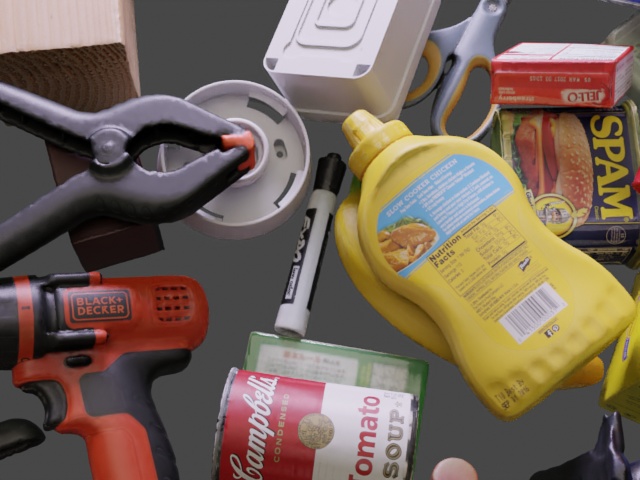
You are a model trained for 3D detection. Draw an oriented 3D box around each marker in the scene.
[{"bbox_3d":[-0.004,0.001,0.655,0.020,0.020,0.121,13,69,4],"label":"marker"}]

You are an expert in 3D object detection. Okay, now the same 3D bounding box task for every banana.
[{"bbox_3d":[0.074,0.034,0.634,0.198,0.037,0.069,42,75,14],"label":"banana"}]

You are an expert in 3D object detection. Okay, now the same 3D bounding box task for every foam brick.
[{"bbox_3d":[-0.130,-0.029,0.648,0.053,0.051,0.078,-17,70,-8],"label":"foam brick"}]

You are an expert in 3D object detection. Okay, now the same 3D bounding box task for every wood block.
[{"bbox_3d":[-0.171,-0.187,0.689,0.090,0.090,0.206,-7,68,-4],"label":"wood block"}]

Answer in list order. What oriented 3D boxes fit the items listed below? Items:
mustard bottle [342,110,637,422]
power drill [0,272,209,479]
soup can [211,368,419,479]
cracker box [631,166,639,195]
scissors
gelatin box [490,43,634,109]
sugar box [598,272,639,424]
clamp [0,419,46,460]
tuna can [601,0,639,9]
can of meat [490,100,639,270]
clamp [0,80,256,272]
[{"bbox_3d":[0.077,0.000,0.595,0.096,0.058,0.192,-39,73,-2],"label":"mustard bottle"},{"bbox_3d":[-0.140,0.107,0.570,0.184,0.057,0.187,-3,71,-21],"label":"power drill"},{"bbox_3d":[-0.002,0.109,0.571,0.102,0.068,0.068,8,69,3],"label":"soup can"},{"bbox_3d":[0.296,-0.072,0.632,0.164,0.072,0.213,36,68,-15],"label":"cracker box"},{"bbox_3d":[0.095,-0.152,0.718,0.096,0.016,0.201,13,69,5],"label":"scissors"},{"bbox_3d":[0.150,-0.101,0.654,0.073,0.089,0.030,5,108,22],"label":"gelatin box"},{"bbox_3d":[0.201,0.036,0.560,0.048,0.176,0.093,19,70,6],"label":"sugar box"},{"bbox_3d":[-0.270,0.164,0.577,0.210,0.036,0.164,9,68,-1],"label":"clamp"},{"bbox_3d":[0.209,-0.169,0.689,0.086,0.086,0.034,12,108,4],"label":"tuna can"},{"bbox_3d":[0.150,-0.033,0.652,0.084,0.057,0.102,-1,69,1],"label":"can of meat"},{"bbox_3d":[-0.126,-0.052,0.608,0.171,0.039,0.120,-13,74,-11],"label":"clamp"}]
